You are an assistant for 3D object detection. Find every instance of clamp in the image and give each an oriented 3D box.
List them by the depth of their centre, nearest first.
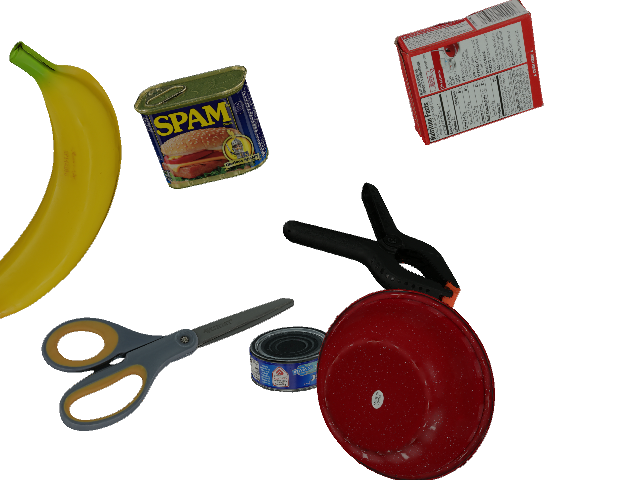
[{"bbox_3d":[0.069,0.014,1.247,0.164,0.036,0.210,-21,51,-39],"label":"clamp"}]

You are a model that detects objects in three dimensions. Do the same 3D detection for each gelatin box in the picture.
[{"bbox_3d":[0.101,-0.114,0.722,0.089,0.073,0.030,-18,37,0],"label":"gelatin box"}]

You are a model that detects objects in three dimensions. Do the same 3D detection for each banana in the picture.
[{"bbox_3d":[-0.155,-0.026,0.617,0.069,0.198,0.037,11,35,-13],"label":"banana"}]

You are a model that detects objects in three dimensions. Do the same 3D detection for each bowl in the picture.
[{"bbox_3d":[0.056,0.122,0.862,0.162,0.162,0.055,0,4,29],"label":"bowl"}]

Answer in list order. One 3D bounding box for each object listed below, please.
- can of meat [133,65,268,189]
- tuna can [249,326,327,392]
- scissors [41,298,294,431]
[{"bbox_3d":[-0.104,-0.100,0.960,0.102,0.084,0.057,-11,30,10],"label":"can of meat"},{"bbox_3d":[-0.028,0.117,1.066,0.086,0.034,0.086,-3,19,1],"label":"tuna can"},{"bbox_3d":[-0.122,0.068,0.807,0.201,0.096,0.016,-36,-20,-33],"label":"scissors"}]
